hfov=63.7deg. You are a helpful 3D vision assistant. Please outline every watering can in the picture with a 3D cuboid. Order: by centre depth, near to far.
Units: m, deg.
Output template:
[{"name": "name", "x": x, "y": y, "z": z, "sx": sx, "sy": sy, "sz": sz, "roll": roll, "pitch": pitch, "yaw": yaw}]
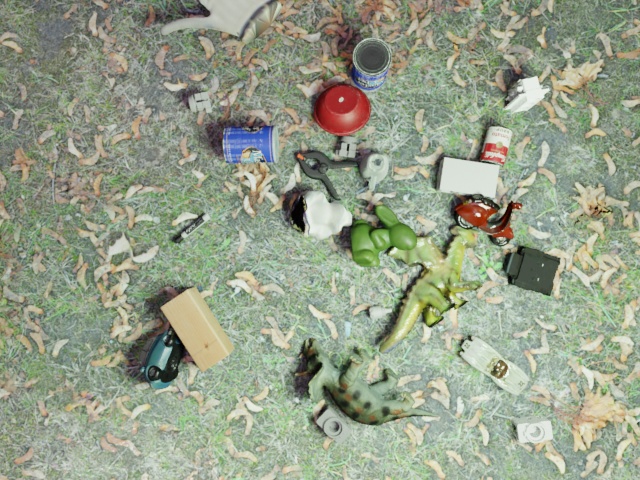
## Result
[{"name": "watering can", "x": -0.256, "y": -0.634, "z": 1.428, "sx": 0.224, "sy": 0.104, "sz": 0.348, "roll": 44, "pitch": 88, "yaw": 2}]

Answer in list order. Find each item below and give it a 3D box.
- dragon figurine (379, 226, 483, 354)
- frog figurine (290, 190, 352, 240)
[{"name": "dragon figurine", "x": 0.278, "y": 0.104, "z": 1.410, "sx": 0.411, "sy": 0.120, "sz": 0.246, "roll": -32, "pitch": 71, "yaw": -2}, {"name": "frog figurine", "x": 0.004, "y": -0.071, "z": 1.420, "sx": 0.160, "sy": 0.121, "sz": 0.138, "roll": -8, "pitch": 79, "yaw": -34}]
